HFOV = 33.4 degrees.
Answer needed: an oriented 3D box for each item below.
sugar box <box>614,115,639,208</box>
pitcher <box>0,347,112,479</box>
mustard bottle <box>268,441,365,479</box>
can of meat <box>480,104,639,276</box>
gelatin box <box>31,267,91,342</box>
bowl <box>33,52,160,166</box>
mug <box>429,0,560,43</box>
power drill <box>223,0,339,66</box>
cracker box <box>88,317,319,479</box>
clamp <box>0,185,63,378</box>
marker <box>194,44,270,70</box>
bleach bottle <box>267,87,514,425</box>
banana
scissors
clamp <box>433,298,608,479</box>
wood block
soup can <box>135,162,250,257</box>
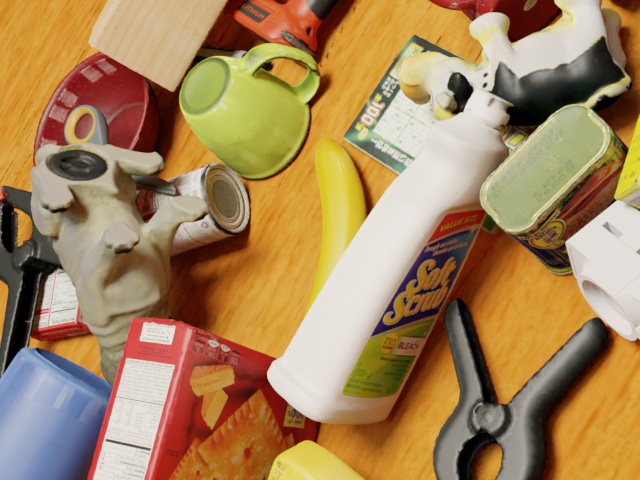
[{"bbox_3d":[0.261,-0.095,0.685,0.093,0.048,0.176,21,78,-3],"label":"sugar box"},{"bbox_3d":[-0.276,0.218,0.933,0.149,0.145,0.243,28,85,11],"label":"pitcher"},{"bbox_3d":[0.045,0.215,0.719,0.192,0.058,0.096,22,120,40],"label":"mustard bottle"},{"bbox_3d":[0.169,-0.035,0.730,0.102,0.083,0.057,-46,51,11],"label":"can of meat"},{"bbox_3d":[-0.248,0.051,1.041,0.073,0.030,0.089,-12,64,31],"label":"gelatin box"},{"bbox_3d":[-0.211,-0.106,1.062,0.162,0.055,0.162,-16,63,33],"label":"bowl"},{"bbox_3d":[0.129,-0.204,0.820,0.081,0.117,0.093,55,150,33],"label":"mug"},{"bbox_3d":[-0.008,-0.266,0.980,0.188,0.057,0.185,-54,45,6],"label":"power drill"},{"bbox_3d":[-0.085,0.180,0.775,0.072,0.164,0.213,1,71,39],"label":"cracker box"},{"bbox_3d":[-0.264,0.017,1.022,0.165,0.036,0.210,-35,55,14],"label":"clamp"},{"bbox_3d":[-0.093,-0.177,1.030,0.121,0.020,0.020,16,81,40],"label":"marker"},{"bbox_3d":[0.060,0.009,0.754,0.068,0.102,0.251,37,106,39],"label":"bleach bottle"},{"bbox_3d":[0.009,0.004,0.864,0.070,0.037,0.198,-2,70,36],"label":"banana"},{"bbox_3d":[-0.190,-0.084,0.985,0.202,0.016,0.096,0,70,39],"label":"scissors"},{"bbox_3d":[0.131,0.120,0.724,0.120,0.039,0.171,-6,66,38],"label":"clamp"},{"bbox_3d":[-0.122,-0.253,0.978,0.206,0.090,0.091,-57,18,15],"label":"wood block"},{"bbox_3d":[-0.122,-0.024,0.954,0.102,0.068,0.068,-18,61,29],"label":"soup can"}]
